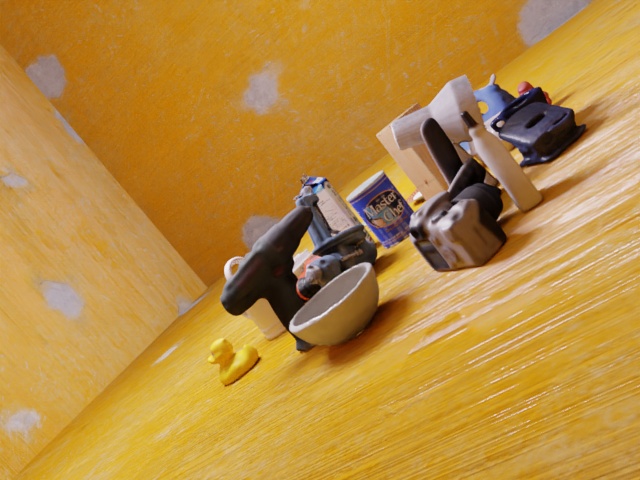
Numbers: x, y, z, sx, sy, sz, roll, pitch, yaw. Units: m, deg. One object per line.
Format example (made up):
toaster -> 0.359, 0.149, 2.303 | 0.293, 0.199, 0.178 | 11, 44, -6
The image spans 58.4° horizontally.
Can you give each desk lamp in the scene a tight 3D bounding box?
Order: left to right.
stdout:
desk lamp -> 0.249, -0.177, 1.100 | 0.203, 0.213, 0.118 | -36, 8, 17

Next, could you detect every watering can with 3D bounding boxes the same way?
watering can -> -0.131, 0.114, 1.271 | 0.172, 0.194, 0.101 | -37, 8, 14

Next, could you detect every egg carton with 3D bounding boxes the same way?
egg carton -> 0.399, -0.235, 1.299 | 0.107, 0.069, 0.150 | -33, 9, 36

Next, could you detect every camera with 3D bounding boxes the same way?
camera -> 0.211, -0.033, 0.850 | 0.137, 0.101, 0.143 | -41, 8, -18

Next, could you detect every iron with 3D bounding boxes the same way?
iron -> 0.389, -0.301, 1.462 | 0.257, 0.141, 0.119 | -33, 10, 40

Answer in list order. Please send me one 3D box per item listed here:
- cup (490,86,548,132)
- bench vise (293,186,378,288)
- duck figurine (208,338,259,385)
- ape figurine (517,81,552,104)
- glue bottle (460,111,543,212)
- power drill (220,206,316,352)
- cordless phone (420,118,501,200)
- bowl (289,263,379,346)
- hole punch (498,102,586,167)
cup -> 0.406, -0.230, 1.129 | 0.117, 0.095, 0.092 | -34, 9, 31
bench vise -> 0.020, -0.003, 1.140 | 0.121, 0.220, 0.207 | -36, 8, 19
duck figurine -> -0.187, 0.241, 1.192 | 0.104, 0.086, 0.077 | -36, 8, 20
ape figurine -> 0.486, -0.324, 1.320 | 0.077, 0.092, 0.076 | -31, 11, 47
glue bottle -> 0.264, -0.123, 0.856 | 0.037, 0.173, 0.078 | -37, 8, 14
power drill -> -0.051, 0.082, 1.013 | 0.229, 0.208, 0.075 | -38, 8, 6
cordless phone -> 0.218, -0.116, 0.995 | 0.094, 0.185, 0.148 | -33, 9, 37
bowl -> 0.036, 0.115, 0.911 | 0.167, 0.075, 0.167 | -38, 7, 6
hole punch -> 0.389, -0.194, 1.007 | 0.109, 0.091, 0.101 | -40, 7, -9
